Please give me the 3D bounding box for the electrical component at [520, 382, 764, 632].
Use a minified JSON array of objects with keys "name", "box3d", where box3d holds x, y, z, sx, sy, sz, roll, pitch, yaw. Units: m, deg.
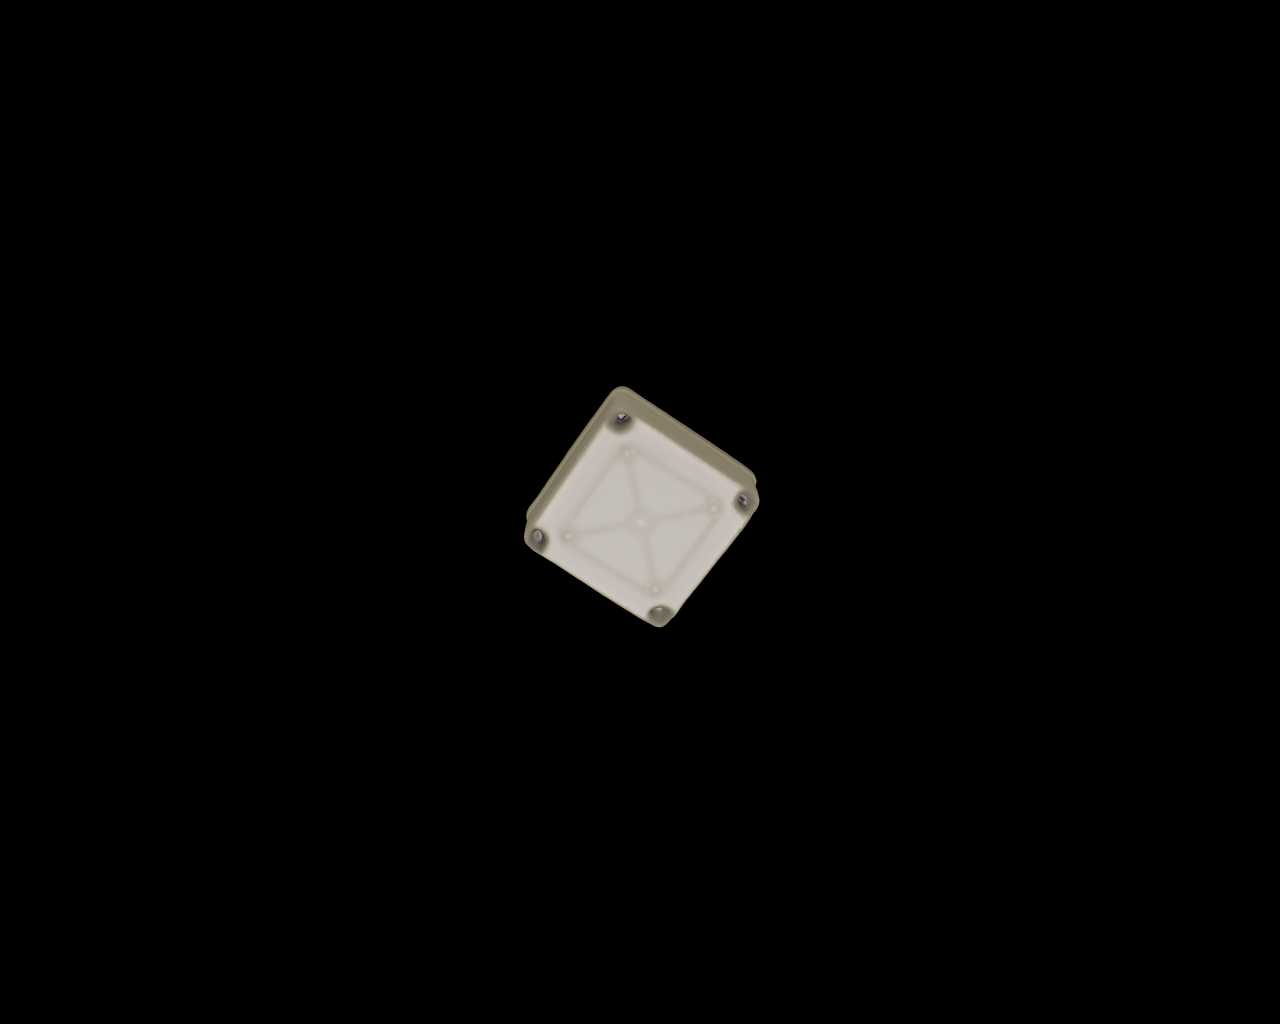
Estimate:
[{"name":"electrical component","box3d":[0.001,-0.003,0.650,0.109,0.108,0.056,33,16,-11]}]
